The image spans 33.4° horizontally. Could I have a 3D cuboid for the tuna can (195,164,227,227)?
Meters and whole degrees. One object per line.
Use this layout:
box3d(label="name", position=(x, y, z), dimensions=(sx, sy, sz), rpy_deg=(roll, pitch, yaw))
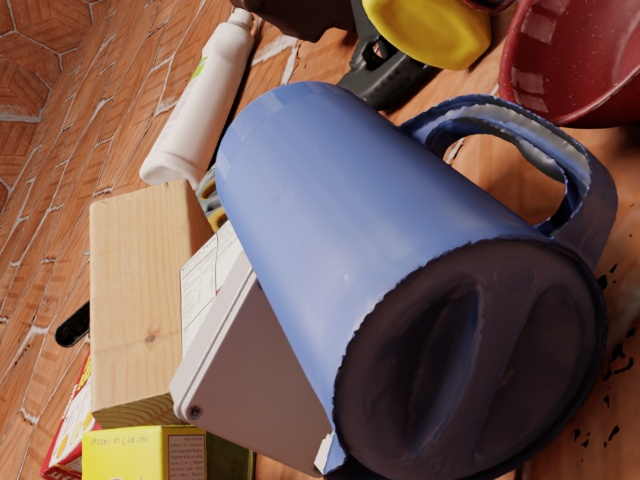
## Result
box3d(label="tuna can", position=(-0.107, -0.037, 1.109), dimensions=(0.086, 0.033, 0.086), rpy_deg=(-49, 25, 32))

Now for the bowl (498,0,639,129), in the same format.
box3d(label="bowl", position=(0.163, -0.116, 0.545), dimensions=(0.162, 0.055, 0.162), rpy_deg=(-49, 25, 32))

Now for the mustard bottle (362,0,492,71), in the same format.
box3d(label="mustard bottle", position=(0.081, -0.214, 0.795), dimensions=(0.058, 0.096, 0.191), rpy_deg=(-45, 27, 39))

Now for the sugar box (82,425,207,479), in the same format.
box3d(label="sugar box", position=(-0.117, 0.214, 0.707), dimensions=(0.094, 0.048, 0.176), rpy_deg=(-14, 71, 43))

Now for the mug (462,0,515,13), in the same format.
box3d(label="mug", position=(0.129, -0.203, 0.692), dimensions=(0.117, 0.081, 0.093), rpy_deg=(-53, 23, 25))

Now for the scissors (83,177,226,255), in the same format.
box3d(label="scissors", position=(-0.137, -0.007, 1.040), dimensions=(0.202, 0.016, 0.096), rpy_deg=(-31, 47, 3))

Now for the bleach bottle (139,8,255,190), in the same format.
box3d(label="bleach bottle", position=(-0.136, -0.178, 1.309), dimensions=(0.103, 0.068, 0.250), rpy_deg=(-16, 48, 61))

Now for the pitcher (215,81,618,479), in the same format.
box3d(label="pitcher", position=(0.035, -0.002, 0.551), dimensions=(0.243, 0.149, 0.145), rpy_deg=(-127, 29, -55))

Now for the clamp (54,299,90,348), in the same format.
box3d(label="clamp", position=(-0.186, 0.037, 1.067), dimensions=(0.120, 0.039, 0.171), rpy_deg=(-24, 19, 51))

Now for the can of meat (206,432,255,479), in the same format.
box3d(label="can of meat", position=(-0.093, 0.188, 0.779), dimensions=(0.084, 0.057, 0.102), rpy_deg=(-47, 27, 31))

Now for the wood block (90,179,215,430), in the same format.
box3d(label="wood block", position=(-0.130, 0.062, 0.865), dimensions=(0.091, 0.090, 0.206), rpy_deg=(-14, 50, 5))

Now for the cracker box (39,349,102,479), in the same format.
box3d(label="cracker box", position=(-0.174, 0.140, 1.003), dimensions=(0.214, 0.072, 0.164), rpy_deg=(-36, 31, 52))

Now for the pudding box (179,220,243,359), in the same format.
box3d(label="pudding box", position=(-0.062, 0.042, 0.764), dimensions=(0.090, 0.039, 0.113), rpy_deg=(-45, 35, 33))

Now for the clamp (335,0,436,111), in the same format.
box3d(label="clamp", position=(0.039, -0.139, 0.887), dimensions=(0.164, 0.036, 0.210), rpy_deg=(-64, 21, -2))
